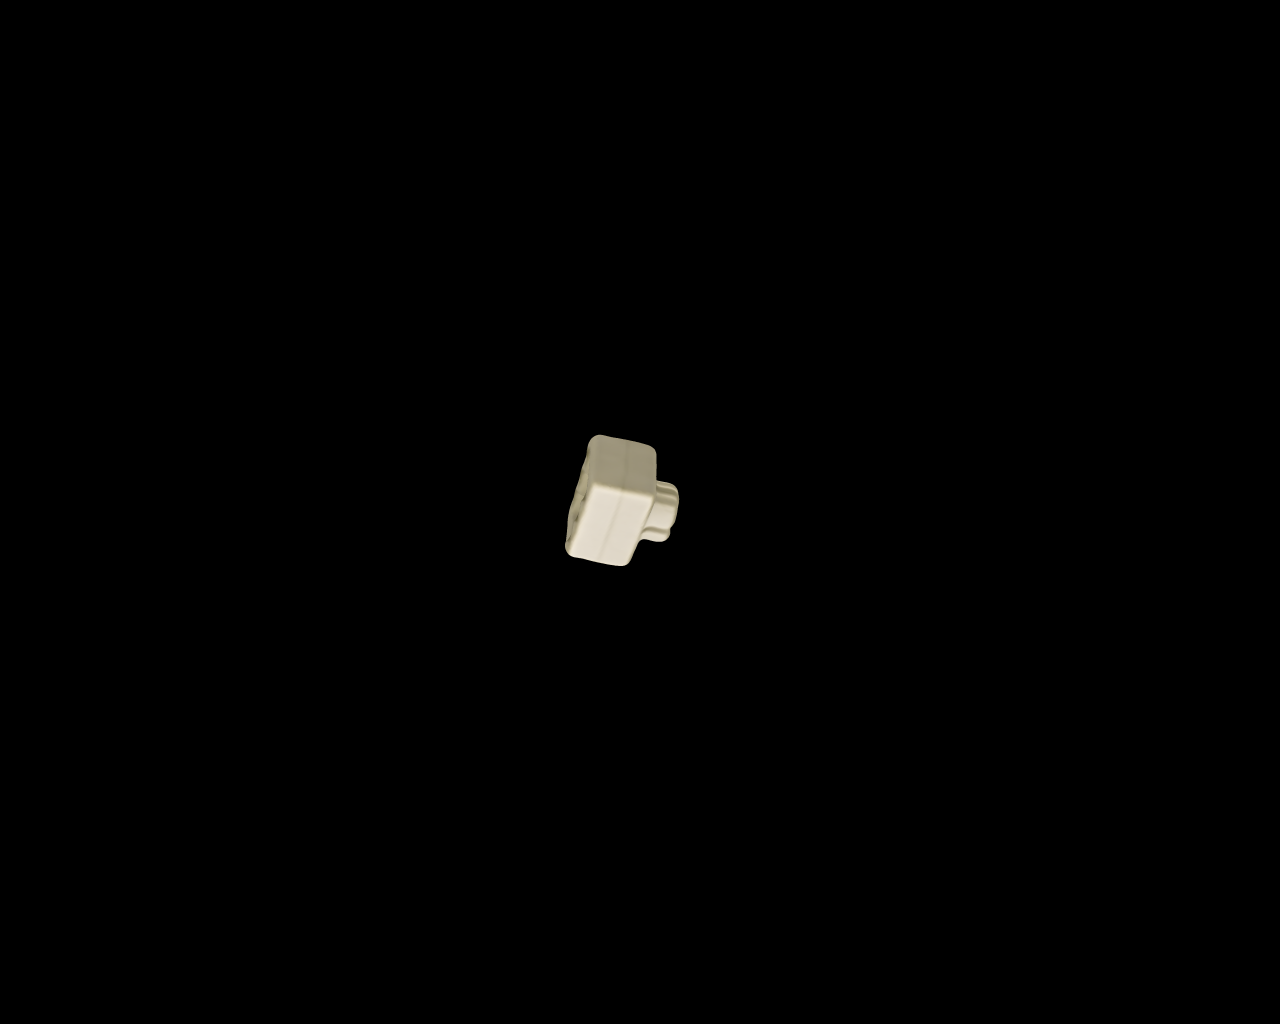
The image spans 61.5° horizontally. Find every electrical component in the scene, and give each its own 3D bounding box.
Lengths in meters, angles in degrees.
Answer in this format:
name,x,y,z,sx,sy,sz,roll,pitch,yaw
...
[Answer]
name,x,y,z,sx,sy,sz,roll,pitch,yaw
electrical component,0.001,-0.003,0.650,0.077,0.047,0.065,11,-47,-11
